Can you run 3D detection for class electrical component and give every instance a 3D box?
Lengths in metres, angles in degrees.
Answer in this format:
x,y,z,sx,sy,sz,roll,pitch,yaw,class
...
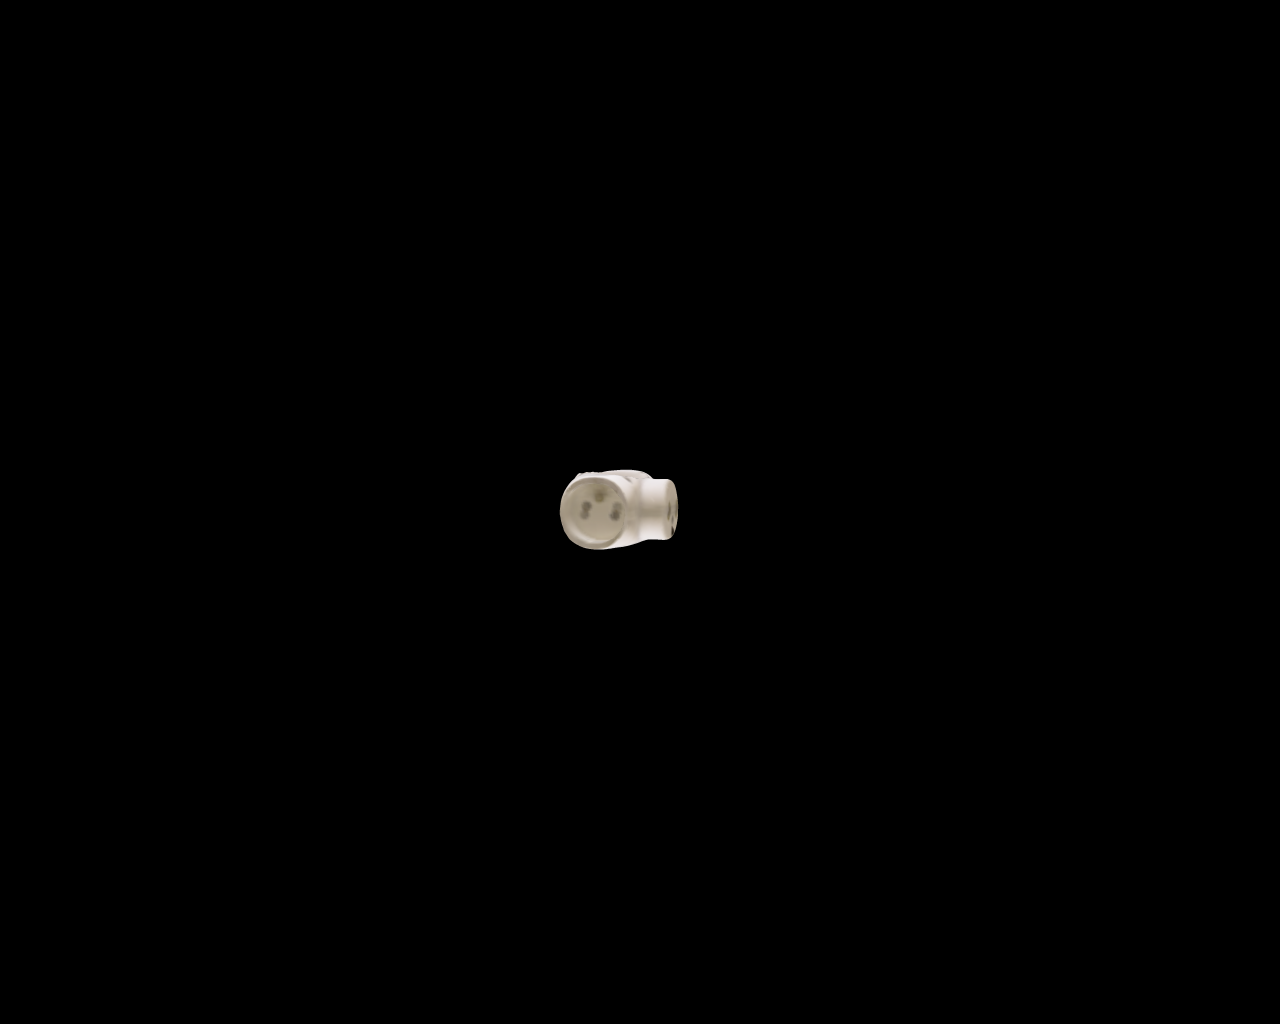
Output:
x,y,z,sx,sy,sz,roll,pitch,yaw,class
0.001,-0.003,0.650,0.079,0.044,0.077,1,5,15,electrical component
